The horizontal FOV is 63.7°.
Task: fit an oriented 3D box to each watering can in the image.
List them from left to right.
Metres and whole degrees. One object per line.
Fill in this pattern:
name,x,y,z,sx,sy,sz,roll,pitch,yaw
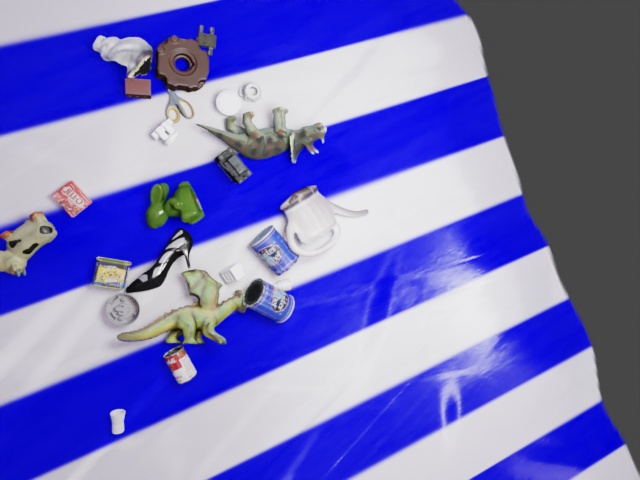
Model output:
watering can,0.005,-0.089,1.775,0.352,0.103,0.223,-35,97,-32

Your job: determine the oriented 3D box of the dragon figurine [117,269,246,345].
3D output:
dragon figurine,-0.411,0.213,1.635,0.409,0.121,0.245,9,80,-27

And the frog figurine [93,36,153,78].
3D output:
frog figurine,-0.593,-0.576,1.556,0.159,0.120,0.140,41,46,-7
